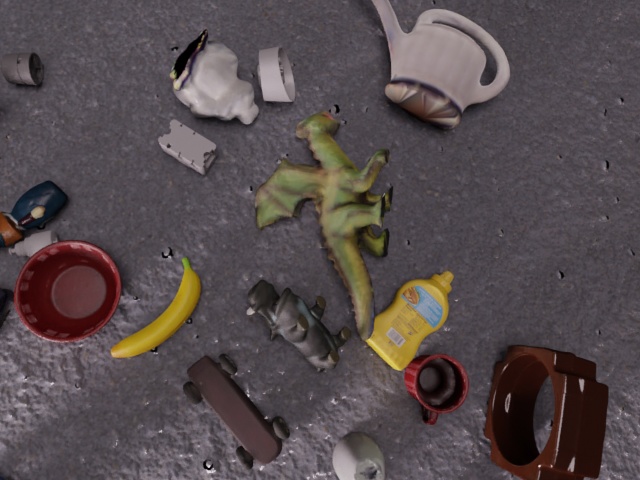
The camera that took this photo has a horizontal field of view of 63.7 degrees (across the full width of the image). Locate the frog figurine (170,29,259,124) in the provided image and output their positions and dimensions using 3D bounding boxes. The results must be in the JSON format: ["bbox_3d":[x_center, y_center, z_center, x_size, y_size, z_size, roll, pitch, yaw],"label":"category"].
[{"bbox_3d":[-0.183,-0.280,0.933,0.157,0.122,0.139,31,65,-38],"label":"frog figurine"}]

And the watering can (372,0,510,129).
[{"bbox_3d":[0.190,-0.349,0.977,0.347,0.103,0.226,26,78,-2],"label":"watering can"}]

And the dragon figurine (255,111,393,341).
[{"bbox_3d":[0.003,-0.046,0.913,0.243,0.121,0.415,6,76,11],"label":"dragon figurine"}]
